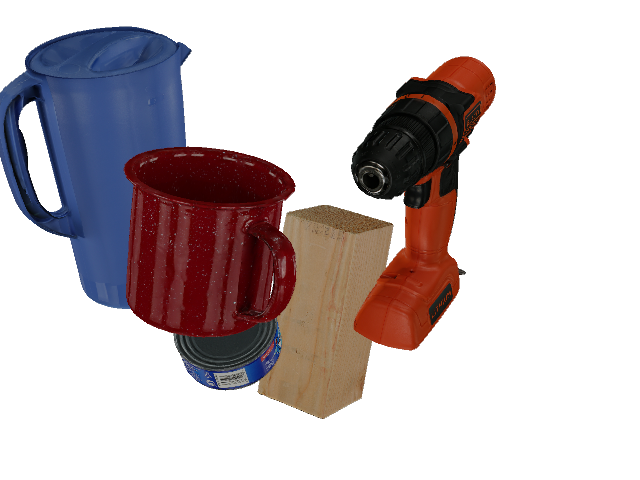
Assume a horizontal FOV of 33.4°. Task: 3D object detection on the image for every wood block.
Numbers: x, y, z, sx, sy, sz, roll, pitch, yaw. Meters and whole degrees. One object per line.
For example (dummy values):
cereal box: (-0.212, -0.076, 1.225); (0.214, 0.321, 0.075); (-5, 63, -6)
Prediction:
wood block: (0.005, 0.074, 1.165); (0.090, 0.206, 0.090); (17, 17, 27)

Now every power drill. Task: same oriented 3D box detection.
power drill: (0.066, -0.019, 0.744); (0.057, 0.188, 0.184); (20, 35, 21)

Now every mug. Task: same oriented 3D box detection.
mug: (-0.056, 0.005, 0.586); (0.117, 0.081, 0.093); (26, 28, 37)

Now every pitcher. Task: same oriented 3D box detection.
pitcher: (-0.190, -0.060, 0.965); (0.149, 0.243, 0.145); (0, 29, 6)

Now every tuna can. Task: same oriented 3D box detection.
tuna can: (-0.075, 0.080, 0.877); (0.086, 0.086, 0.034); (0, -41, 10)
